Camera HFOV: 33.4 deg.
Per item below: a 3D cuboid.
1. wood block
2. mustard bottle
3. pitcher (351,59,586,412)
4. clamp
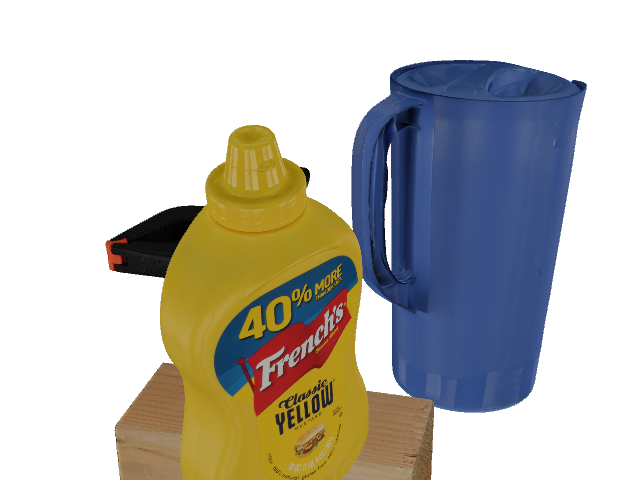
[{"bbox_3d":[-0.029,0.158,0.757,0.206,0.090,0.090,6,27,14],"label":"wood block"},{"bbox_3d":[-0.023,0.036,0.471,0.096,0.192,0.058,-26,41,-30],"label":"mustard bottle"},{"bbox_3d":[0.102,-0.002,0.764,0.149,0.243,0.145,5,20,9],"label":"pitcher"},{"bbox_3d":[-0.081,-0.010,0.931,0.210,0.036,0.164,-7,32,-8],"label":"clamp"}]
